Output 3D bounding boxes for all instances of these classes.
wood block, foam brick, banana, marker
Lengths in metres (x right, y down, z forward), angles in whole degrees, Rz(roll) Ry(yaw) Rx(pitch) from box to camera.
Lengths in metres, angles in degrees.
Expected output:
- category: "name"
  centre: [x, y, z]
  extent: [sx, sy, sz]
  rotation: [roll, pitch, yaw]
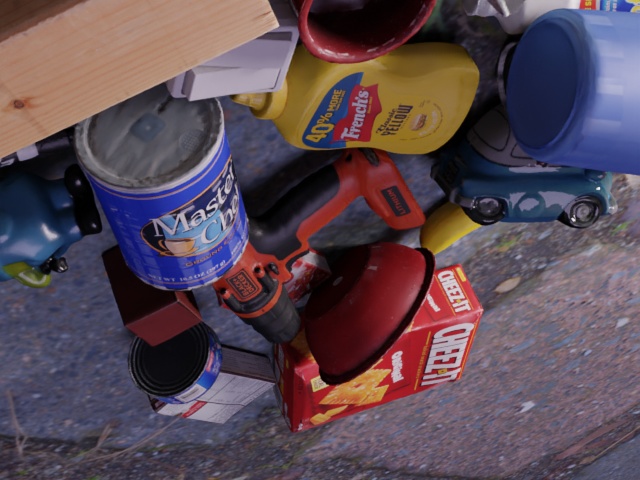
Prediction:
- category: "wood block"
  centre: [-0.142, -0.136, 0.625]
  extent: [0.206, 0.090, 0.090]
  rotation: [-25, 150, 3]
- category: "foam brick"
  centre: [-0.142, 0.041, 0.905]
  extent: [0.051, 0.078, 0.053]
  rotation: [-28, 148, 5]
- category: "banana"
  centre: [0.174, -0.035, 1.032]
  extent: [0.198, 0.037, 0.069]
  rotation: [-25, 157, 3]
- category: "marker"
  centre: [-0.225, -0.057, 0.727]
  extent: [0.121, 0.020, 0.020]
  rotation: [-17, 148, -11]

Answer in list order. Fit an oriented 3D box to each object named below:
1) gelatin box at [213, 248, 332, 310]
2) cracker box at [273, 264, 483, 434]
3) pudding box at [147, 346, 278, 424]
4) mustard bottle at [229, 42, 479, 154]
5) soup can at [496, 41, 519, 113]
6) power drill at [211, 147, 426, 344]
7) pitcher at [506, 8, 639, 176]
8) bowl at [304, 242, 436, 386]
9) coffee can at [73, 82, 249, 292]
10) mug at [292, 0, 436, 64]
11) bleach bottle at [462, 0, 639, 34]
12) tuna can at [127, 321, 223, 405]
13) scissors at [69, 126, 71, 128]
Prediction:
- category: "gelatin box"
  centre: [-0.045, 0.039, 1.007]
  extent: [0.089, 0.030, 0.073]
  rotation: [-37, 145, 22]
- category: "cracker box"
  centre: [0.058, 0.123, 1.162]
  extent: [0.213, 0.072, 0.164]
  rotation: [-16, 148, -13]
- category: "pudding box"
  centre: [-0.114, 0.152, 1.129]
  extent: [0.090, 0.039, 0.113]
  rotation: [-40, 147, 23]
- category: "mustard bottle"
  centre: [0.021, -0.109, 0.800]
  extent: [0.191, 0.058, 0.096]
  rotation: [-1, 143, -31]
- category: "soup can"
  centre: [0.205, -0.135, 0.868]
  extent: [0.102, 0.068, 0.068]
  rotation: [-12, 147, -19]
- category: "power drill"
  centre: [-0.006, 0.001, 0.915]
  extent: [0.187, 0.057, 0.184]
  rotation: [-33, 140, 2]
- category: "pitcher"
  centre: [0.261, -0.100, 0.796]
  extent: [0.242, 0.145, 0.149]
  rotation: [2, 115, -22]
- category: "bowl"
  centre: [0.035, 0.056, 1.008]
  extent: [0.055, 0.162, 0.162]
  rotation: [40, 119, -16]
- category: "coffee can"
  centre: [-0.111, -0.040, 0.777]
  extent: [0.102, 0.103, 0.140]
  rotation: [-19, 149, -7]
- category: "mug"
  centre: [0.024, -0.170, 0.686]
  extent: [0.093, 0.081, 0.117]
  rotation: [-37, 146, 22]
- category: "bleach bottle"
  centre: [0.224, -0.189, 0.806]
  extent: [0.250, 0.068, 0.103]
  rotation: [-9, 149, -16]
- category: "tuna can"
  centre: [-0.136, 0.111, 1.007]
  extent: [0.086, 0.086, 0.033]
  rotation: [-28, 150, 9]
- category: "scissors"
  centre: [-0.258, -0.060, 0.737]
  extent: [0.202, 0.016, 0.096]
  rotation: [-32, 147, 15]
